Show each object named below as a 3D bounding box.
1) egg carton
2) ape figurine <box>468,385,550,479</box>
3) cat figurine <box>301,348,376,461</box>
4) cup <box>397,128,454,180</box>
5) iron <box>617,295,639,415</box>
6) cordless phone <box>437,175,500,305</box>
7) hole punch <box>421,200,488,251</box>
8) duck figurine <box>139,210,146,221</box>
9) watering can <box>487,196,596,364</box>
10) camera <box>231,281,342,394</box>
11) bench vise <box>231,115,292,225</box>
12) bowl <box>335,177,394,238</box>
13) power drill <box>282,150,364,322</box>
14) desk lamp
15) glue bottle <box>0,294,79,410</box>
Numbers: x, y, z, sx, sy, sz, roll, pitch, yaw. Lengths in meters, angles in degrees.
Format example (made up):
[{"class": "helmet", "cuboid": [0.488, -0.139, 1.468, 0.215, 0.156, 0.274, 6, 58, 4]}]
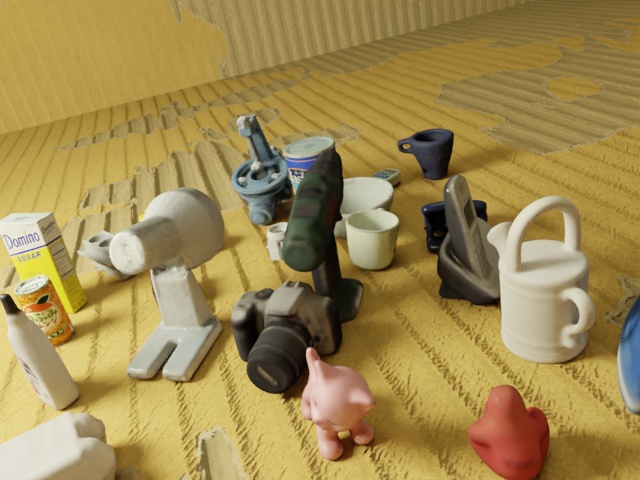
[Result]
[{"class": "egg carton", "cuboid": [-0.299, 0.255, 0.619, 0.150, 0.069, 0.107, -25, 30, -23]}, {"class": "ape figurine", "cuboid": [0.182, 0.178, 0.551, 0.077, 0.092, 0.076, -5, 28, 13]}, {"class": "cat figurine", "cuboid": [0.014, 0.165, 0.614, 0.067, 0.118, 0.127, -19, 28, -14]}, {"class": "cup", "cuboid": [0.223, -0.174, 1.199, 0.117, 0.095, 0.092, -3, 29, 16]}, {"class": "iron", "cuboid": [0.399, 0.063, 0.628, 0.118, 0.142, 0.259, 17, 39, 43]}, {"class": "cordless phone", "cuboid": [0.215, -0.017, 0.806, 0.094, 0.185, 0.148, 3, 31, 26]}, {"class": "hole punch", "cuboid": [0.222, -0.041, 0.951, 0.108, 0.091, 0.101, -4, 28, 15]}, {"class": "duck figurine", "cuboid": [-0.316, -0.030, 1.149, 0.104, 0.086, 0.077, 0, 30, 22]}, {"class": "watering can", "cuboid": [0.257, 0.037, 0.677, 0.101, 0.194, 0.172, -28, 32, -29]}, {"class": "camera", "cuboid": [-0.058, 0.122, 0.741, 0.142, 0.101, 0.137, 0, 30, 21]}, {"class": "bench vise", "cuboid": [-0.130, -0.164, 1.183, 0.121, 0.220, 0.207, -13, 27, -3]}, {"class": "bowl", "cuboid": [0.058, -0.051, 1.052, 0.167, 0.075, 0.167, -9, 27, 5]}, {"class": "power drill", "cuboid": [0.008, 0.003, 0.824, 0.075, 0.209, 0.230, -4, 28, 15]}, {"class": "desk lamp", "cuboid": [-0.209, 0.053, 0.810, 0.117, 0.214, 0.203, -3, 29, 16]}, {"class": "glue bottle", "cuboid": [-0.377, 0.142, 0.751, 0.077, 0.173, 0.037, 10, 35, 36]}]
